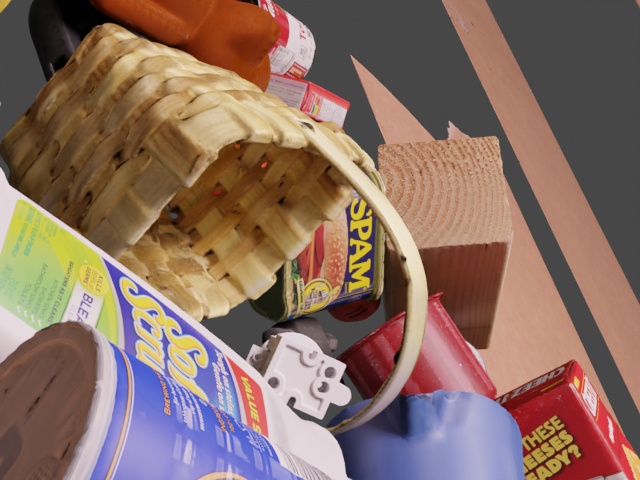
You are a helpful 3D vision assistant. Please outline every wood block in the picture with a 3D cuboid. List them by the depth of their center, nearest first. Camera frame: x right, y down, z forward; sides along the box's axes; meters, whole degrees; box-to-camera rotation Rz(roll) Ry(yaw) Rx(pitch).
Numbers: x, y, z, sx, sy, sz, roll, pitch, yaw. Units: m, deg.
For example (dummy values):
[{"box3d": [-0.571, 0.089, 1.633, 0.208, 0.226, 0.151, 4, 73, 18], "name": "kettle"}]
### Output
[{"box3d": [0.094, 0.012, 0.850, 0.206, 0.091, 0.090, 83, 3, -62], "name": "wood block"}]

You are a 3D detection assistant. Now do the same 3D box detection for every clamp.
[{"box3d": [-0.164, -0.153, 0.706, 0.120, 0.039, 0.171, 46, 20, -28], "name": "clamp"}]

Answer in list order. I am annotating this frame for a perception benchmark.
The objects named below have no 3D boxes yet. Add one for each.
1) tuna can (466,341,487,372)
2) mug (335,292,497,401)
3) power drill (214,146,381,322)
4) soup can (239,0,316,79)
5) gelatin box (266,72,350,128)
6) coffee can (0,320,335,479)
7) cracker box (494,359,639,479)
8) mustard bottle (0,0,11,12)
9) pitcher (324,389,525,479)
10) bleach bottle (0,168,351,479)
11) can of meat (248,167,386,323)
[{"box3d": [0.089, 0.113, 0.847, 0.033, 0.086, 0.086, 37, 30, -48], "name": "tuna can"}, {"box3d": [0.069, 0.097, 0.752, 0.081, 0.093, 0.117, 57, -3, 10], "name": "mug"}, {"box3d": [-0.022, -0.043, 0.849, 0.187, 0.057, 0.184, 37, 30, -45], "name": "power drill"}, {"box3d": [-0.056, -0.179, 0.945, 0.102, 0.069, 0.068, 21, 43, -59], "name": "soup can"}, {"box3d": [-0.031, -0.121, 0.907, 0.073, 0.089, 0.030, 16, 92, -61], "name": "gelatin box"}, {"box3d": [-0.055, 0.106, 0.373, 0.140, 0.103, 0.103, 38, 29, -30], "name": "coffee can"}, {"box3d": [0.165, 0.218, 0.765, 0.214, 0.164, 0.072, 59, 19, 0], "name": "cracker box"}, {"box3d": [-0.157, -0.193, 0.560, 0.096, 0.192, 0.058, 49, 23, -23], "name": "mustard bottle"}, {"box3d": [0.068, 0.222, 0.616, 0.149, 0.145, 0.243, 31, 36, -28], "name": "pitcher"}, {"box3d": [-0.075, 0.070, 0.493, 0.250, 0.068, 0.102, 35, 31, -24], "name": "bleach bottle"}, {"box3d": [-0.005, 0.001, 0.741, 0.083, 0.058, 0.102, -13, 115, -34], "name": "can of meat"}]
